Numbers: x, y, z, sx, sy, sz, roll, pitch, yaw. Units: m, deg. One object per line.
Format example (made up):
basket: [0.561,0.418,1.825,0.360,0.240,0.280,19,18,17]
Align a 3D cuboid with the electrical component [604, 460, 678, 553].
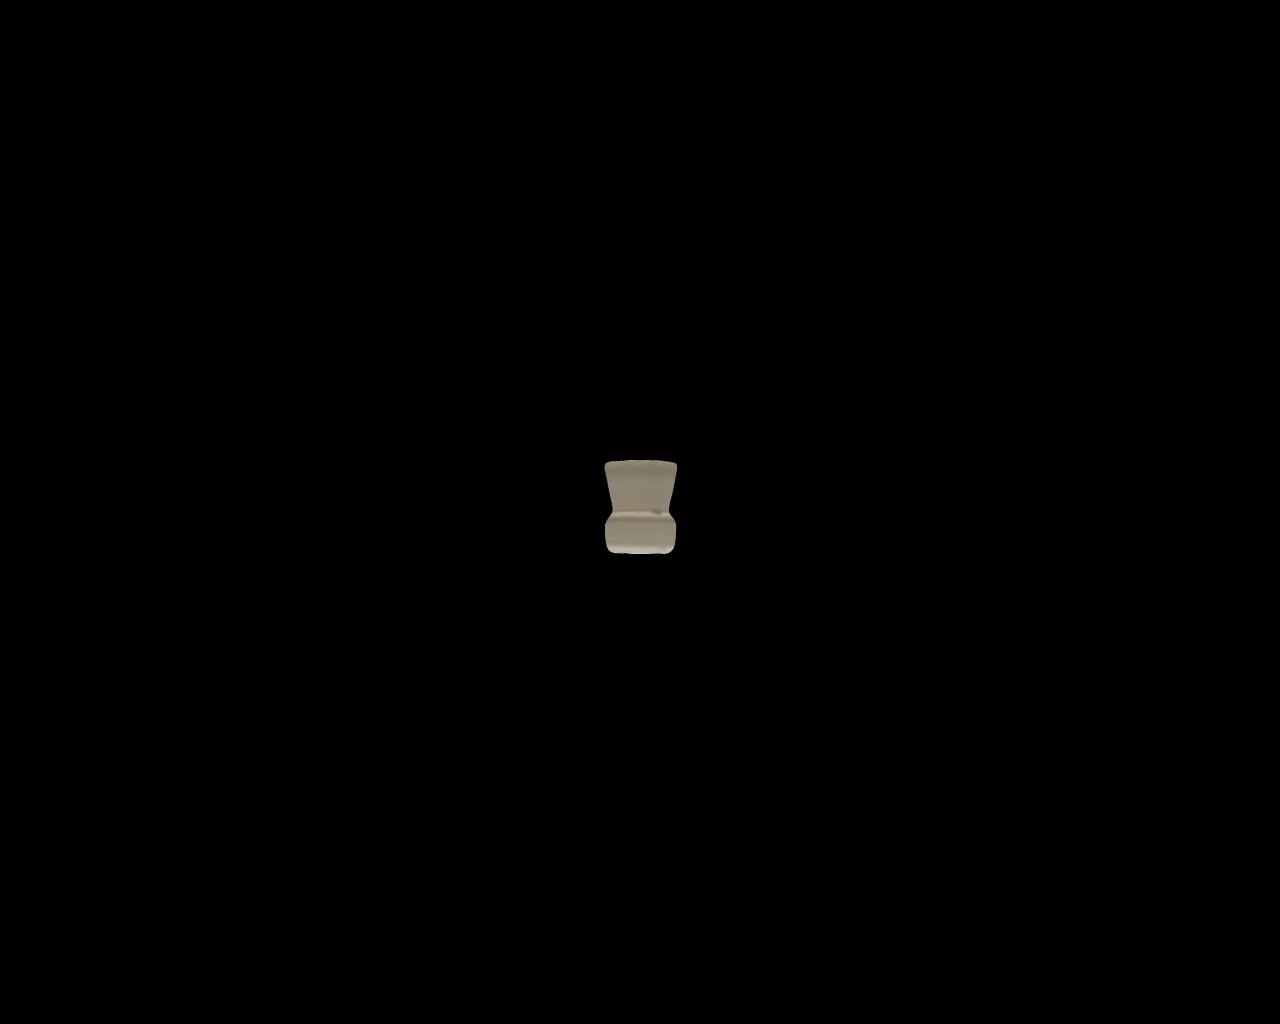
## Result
electrical component: [0.001,-0.003,0.650,0.045,0.055,0.045,0,-2,0]
